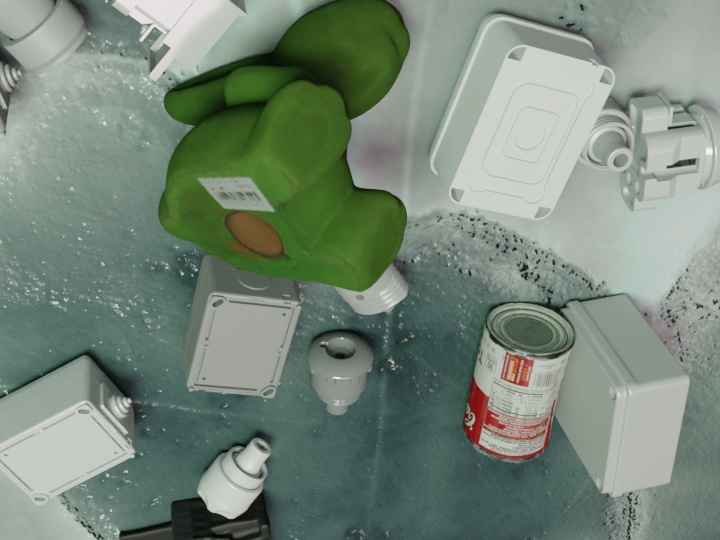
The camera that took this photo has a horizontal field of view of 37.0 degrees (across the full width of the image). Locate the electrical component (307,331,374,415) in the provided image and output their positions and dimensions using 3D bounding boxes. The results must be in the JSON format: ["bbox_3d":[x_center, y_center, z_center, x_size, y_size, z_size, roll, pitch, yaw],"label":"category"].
[{"bbox_3d":[-0.015,0.079,0.785,0.048,0.048,0.062,-5,132,-11],"label":"electrical component"}]

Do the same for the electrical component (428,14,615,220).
[{"bbox_3d":[0.099,-0.097,0.682,0.078,0.057,0.113,10,121,-20],"label":"electrical component"}]

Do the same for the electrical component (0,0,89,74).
[{"bbox_3d":[-0.183,-0.141,0.590,0.045,0.045,0.055,-34,125,10],"label":"electrical component"}]

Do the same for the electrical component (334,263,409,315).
[{"bbox_3d":[0.000,0.000,0.734,0.043,0.043,0.081,-32,125,9],"label":"electrical component"}]

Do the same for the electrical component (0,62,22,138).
[{"bbox_3d":[-0.237,-0.104,0.592,0.096,0.061,0.061,-17,126,-2],"label":"electrical component"}]

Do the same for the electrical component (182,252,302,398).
[{"bbox_3d":[-0.084,0.040,0.730,0.062,0.061,0.096,7,122,-18],"label":"electrical component"}]

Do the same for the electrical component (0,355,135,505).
[{"bbox_3d":[-0.201,0.105,0.746,0.096,0.061,0.061,-27,126,6],"label":"electrical component"}]

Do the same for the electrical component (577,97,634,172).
[{"bbox_3d":[0.158,-0.086,0.701,0.043,0.062,0.043,-7,125,-9],"label":"electrical component"}]

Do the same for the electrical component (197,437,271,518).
[{"bbox_3d":[-0.092,0.155,0.818,0.043,0.043,0.062,27,113,-28],"label":"electrical component"}]

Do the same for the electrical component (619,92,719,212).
[{"bbox_3d":[0.210,-0.080,0.722,0.057,0.058,0.078,-8,126,-5],"label":"electrical component"}]

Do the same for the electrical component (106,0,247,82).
[{"bbox_3d":[-0.103,-0.152,0.605,0.064,0.042,0.081,35,110,-27],"label":"electrical component"}]

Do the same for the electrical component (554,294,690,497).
[{"bbox_3d":[0.191,0.092,0.805,0.056,0.108,0.108,-9,126,-11],"label":"electrical component"}]
